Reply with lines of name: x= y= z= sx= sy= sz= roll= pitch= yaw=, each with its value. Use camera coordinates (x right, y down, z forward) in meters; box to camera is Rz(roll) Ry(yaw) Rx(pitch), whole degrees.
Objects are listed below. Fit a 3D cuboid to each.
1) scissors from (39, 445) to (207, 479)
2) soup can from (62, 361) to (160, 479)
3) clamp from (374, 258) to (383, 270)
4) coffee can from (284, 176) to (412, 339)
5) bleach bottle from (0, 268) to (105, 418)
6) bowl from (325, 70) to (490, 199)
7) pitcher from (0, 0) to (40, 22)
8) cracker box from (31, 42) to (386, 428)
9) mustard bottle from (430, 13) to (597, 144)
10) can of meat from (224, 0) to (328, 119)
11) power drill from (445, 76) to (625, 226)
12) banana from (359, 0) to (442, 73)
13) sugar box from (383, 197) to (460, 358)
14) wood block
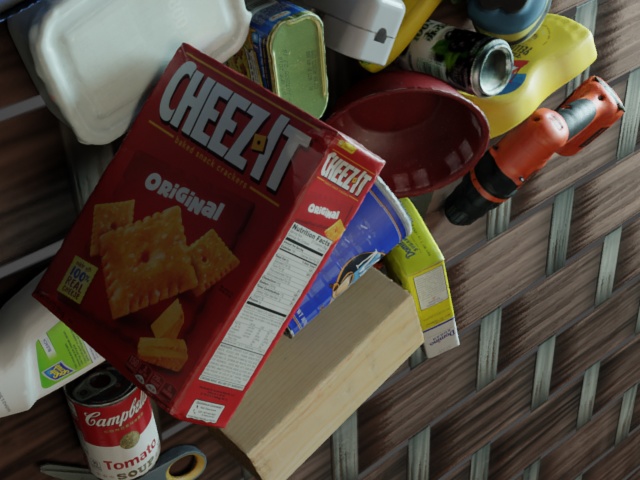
scissors: x=-0.172 y=0.214 z=1.001 sx=0.096 sy=0.016 sz=0.201 roll=-50 pitch=141 yaw=-11
soup can: x=-0.177 y=0.151 z=0.913 sx=0.068 sy=0.069 sz=0.102 roll=-31 pitch=135 yaw=-29
clamp: x=-0.007 y=0.010 z=1.020 sx=0.120 sy=0.039 sz=0.171 roll=-52 pitch=135 yaw=5
coffee can: x=-0.006 y=0.001 z=0.919 sx=0.140 sy=0.103 sz=0.102 roll=-41 pitch=139 yaw=-9
bleach bottle: x=-0.195 y=0.057 z=0.835 sx=0.250 sy=0.068 sz=0.102 roll=-34 pitch=132 yaw=-22
bowl: x=0.070 y=-0.104 z=0.971 sx=0.162 sy=0.055 sz=0.162 roll=-4 pitch=148 yaw=-3
pitcher: x=-0.166 y=-0.243 z=0.613 sx=0.242 sy=0.145 sz=0.149 roll=-36 pitch=171 yaw=-29
cracker box: x=-0.082 y=-0.006 z=0.731 sx=0.214 sy=0.164 sz=0.072 roll=-59 pitch=146 yaw=4
mustard bottle: x=0.178 y=-0.150 z=1.056 sx=0.191 sy=0.096 sz=0.058 roll=-40 pitch=130 yaw=-19
can of meat: x=-0.041 y=-0.144 z=0.842 sx=0.057 sy=0.084 sz=0.102 roll=-29 pitch=132 yaw=-28
power drill: x=0.231 y=-0.095 z=1.146 sx=0.187 sy=0.057 sz=0.185 roll=-33 pitch=172 yaw=-41
banana: x=0.088 y=-0.213 z=0.949 sx=0.037 sy=0.070 sz=0.197 roll=40 pitch=72 yaw=-13
sugar box: x=0.097 y=0.040 z=1.080 sx=0.048 sy=0.093 sz=0.176 roll=-23 pitch=145 yaw=-5
wood block: x=-0.010 y=0.119 z=0.990 sx=0.206 sy=0.091 sz=0.090 roll=-43 pitch=145 yaw=-16
